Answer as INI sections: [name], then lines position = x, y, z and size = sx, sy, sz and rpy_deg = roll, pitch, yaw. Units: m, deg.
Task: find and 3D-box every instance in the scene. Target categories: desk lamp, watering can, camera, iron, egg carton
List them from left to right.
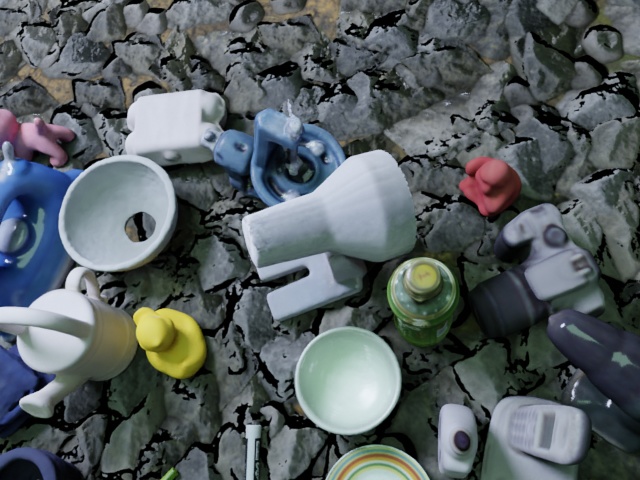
[iron]
position = -0.414, 0.002, 0.769
size = 0.118, 0.141, 0.258
rpy_deg = 8, 74, 12
[watering can]
position = -0.306, 0.118, 0.684
size = 0.101, 0.194, 0.173
rpy_deg = -18, 70, 4
[egg carton]
position = -0.206, -0.157, 0.824
size = 0.150, 0.069, 0.107
rpy_deg = -6, 71, 8
[desk lamp]
position = 0.006, 0.002, 0.658
size = 0.203, 0.214, 0.118
rpy_deg = -23, 70, 2
[camera]
position = 0.238, 0.045, 0.665
size = 0.137, 0.101, 0.143
rpy_deg = -24, 70, 2

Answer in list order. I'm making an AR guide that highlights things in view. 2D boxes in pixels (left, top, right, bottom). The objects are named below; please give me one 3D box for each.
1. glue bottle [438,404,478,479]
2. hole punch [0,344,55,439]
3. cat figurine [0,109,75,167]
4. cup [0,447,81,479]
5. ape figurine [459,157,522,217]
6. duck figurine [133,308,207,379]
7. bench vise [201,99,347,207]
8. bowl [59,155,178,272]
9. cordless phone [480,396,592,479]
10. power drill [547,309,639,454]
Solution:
[glue bottle]
position = 0.142, 0.208, 0.589
size = 0.037, 0.173, 0.078
rpy_deg = 3, 73, 11
[hole punch]
position = -0.418, 0.190, 0.735
size = 0.101, 0.091, 0.109
rpy_deg = 39, 82, 19
[cat figurine]
position = -0.451, -0.161, 0.841
size = 0.127, 0.118, 0.067
rpy_deg = 0, 72, 10
[cup]
position = -0.344, 0.289, 0.688
size = 0.117, 0.095, 0.092
rpy_deg = 29, 79, 17
[ape figurine]
position = 0.214, -0.073, 0.712
size = 0.076, 0.092, 0.078
rpy_deg = 1, 72, 10
[duck figurine]
position = -0.195, 0.126, 0.720
size = 0.077, 0.086, 0.104
rpy_deg = -42, 70, -5
[bench vise]
position = -0.064, -0.095, 0.699
size = 0.207, 0.220, 0.121
rpy_deg = 4, 73, 11
[bowl]
position = -0.264, -0.028, 0.789
size = 0.167, 0.075, 0.167
rpy_deg = -3, 72, 9
[cordless phone]
position = 0.216, 0.228, 0.563
size = 0.094, 0.185, 0.147
rpy_deg = 9, 74, 13
[power drill]
position = 0.311, 0.155, 0.559
size = 0.229, 0.209, 0.076
rpy_deg = 31, 80, 18
